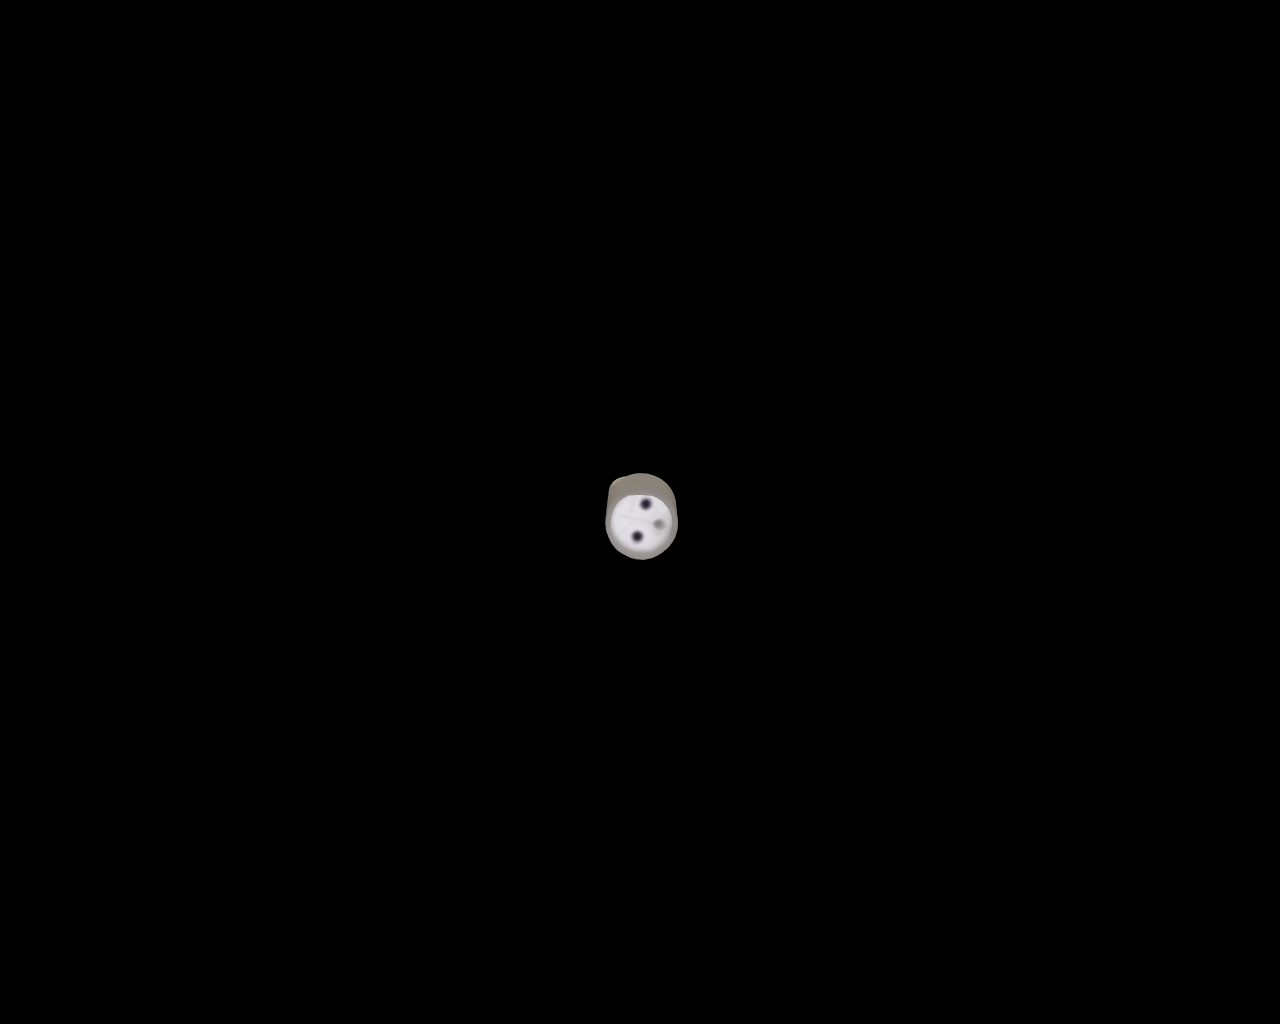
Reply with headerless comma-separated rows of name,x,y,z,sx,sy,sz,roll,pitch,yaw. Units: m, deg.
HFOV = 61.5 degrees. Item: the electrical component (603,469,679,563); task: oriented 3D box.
electrical component,0.001,-0.003,0.650,0.043,0.043,0.081,0,16,0
